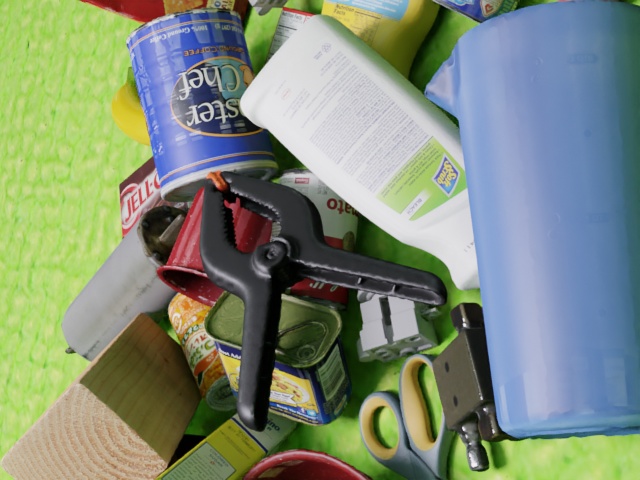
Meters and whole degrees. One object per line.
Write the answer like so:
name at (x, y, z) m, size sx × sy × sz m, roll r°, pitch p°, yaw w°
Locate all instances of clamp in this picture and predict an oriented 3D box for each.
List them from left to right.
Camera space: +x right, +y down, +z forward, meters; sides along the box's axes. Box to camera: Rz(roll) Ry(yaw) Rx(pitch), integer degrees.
clamp at (-0.034, 0.027, 0.766) m, size 0.164 × 0.036 × 0.210 m, roll -39°, pitch 55°, yaw -10°

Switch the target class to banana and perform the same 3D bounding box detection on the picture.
banana at (-0.163, -0.127, 1.070) m, size 0.198 × 0.037 × 0.070 m, roll 28°, pitch 101°, yaw 48°

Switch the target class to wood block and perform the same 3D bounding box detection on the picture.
wood block at (-0.163, 0.141, 0.858) m, size 0.091 × 0.090 × 0.206 m, roll -45°, pitch 5°, yaw 10°

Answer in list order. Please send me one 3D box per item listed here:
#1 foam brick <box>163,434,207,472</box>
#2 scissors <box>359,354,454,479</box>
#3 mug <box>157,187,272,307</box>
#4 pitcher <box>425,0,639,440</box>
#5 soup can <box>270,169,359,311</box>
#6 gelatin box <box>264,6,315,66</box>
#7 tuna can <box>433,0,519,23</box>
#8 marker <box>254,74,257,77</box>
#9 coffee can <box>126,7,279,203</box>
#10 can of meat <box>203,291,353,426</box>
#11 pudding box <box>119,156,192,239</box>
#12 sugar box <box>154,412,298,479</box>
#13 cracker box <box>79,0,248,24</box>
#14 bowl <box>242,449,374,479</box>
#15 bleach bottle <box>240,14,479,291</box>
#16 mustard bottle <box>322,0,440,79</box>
foam brick at (-0.108, 0.212, 0.904) m, size 0.051 × 0.052 × 0.078 m, roll -49°, pitch 48°, yaw 26°
scissors at (0.068, 0.181, 0.747) m, size 0.096 × 0.016 × 0.202 m, roll -22°, pitch 64°, yaw 44°
mug at (-0.073, 0.012, 0.885) m, size 0.093 × 0.117 × 0.081 m, roll 13°, pitch 70°, yaw 20°
pitcher at (0.161, -0.009, 0.627) m, size 0.149 × 0.144 × 0.243 m, roll -23°, pitch 66°, yaw 56°
soup can at (-0.006, 0.001, 0.839) m, size 0.069 × 0.068 × 0.102 m, roll -1°, pitch 78°, yaw 47°
gelatin box at (-0.015, -0.151, 0.920) m, size 0.073 × 0.030 × 0.089 m, roll 27°, pitch 100°, yaw 49°
tuna can at (0.100, -0.181, 0.761) m, size 0.086 × 0.085 × 0.034 m, roll 43°, pitch 112°, yaw 45°
marker at (-0.099, -0.106, 0.976) m, size 0.121 × 0.020 × 0.020 m, roll -41°, pitch 48°, yaw 5°
coffee can at (-0.101, -0.113, 0.913) m, size 0.103 × 0.102 × 0.140 m, roll -20°, pitch 81°, yaw 43°
can of meat at (-0.028, 0.089, 0.803) m, size 0.102 × 0.084 × 0.057 m, roll 15°, pitch 51°, yaw 26°
pudding box at (-0.149, -0.036, 1.028) m, size 0.114 × 0.039 × 0.090 m, roll -32°, pitch 56°, yaw 37°
sugar box at (-0.087, 0.185, 0.804) m, size 0.048 × 0.176 × 0.093 m, roll 44°, pitch 117°, yaw 11°
cracker box at (-0.153, -0.280, 0.968) m, size 0.072 × 0.213 × 0.164 m, roll 24°, pitch 97°, yaw 49°
bowl at (0.011, 0.221, 0.748) m, size 0.162 × 0.055 × 0.162 m, roll 4°, pitch 96°, yaw 34°
bleach bottle at (0.058, -0.045, 0.749) m, size 0.103 × 0.068 × 0.251 m, roll -48°, pitch 67°, yaw 15°
mustard bottle at (0.044, -0.177, 0.840) m, size 0.096 × 0.058 × 0.192 m, roll 25°, pitch 98°, yaw 38°
